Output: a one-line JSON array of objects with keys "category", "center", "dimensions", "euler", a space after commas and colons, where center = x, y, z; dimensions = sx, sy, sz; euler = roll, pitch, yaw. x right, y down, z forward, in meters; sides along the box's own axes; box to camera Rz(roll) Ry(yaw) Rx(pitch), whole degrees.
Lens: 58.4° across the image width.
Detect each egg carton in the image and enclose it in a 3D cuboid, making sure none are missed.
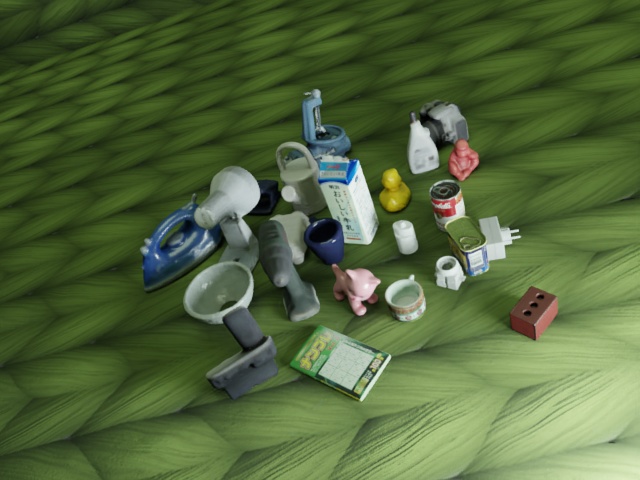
[{"category": "egg carton", "center": [-0.077, -0.004, 1.382], "dimensions": [0.107, 0.070, 0.150], "euler": [-10, 43, 14]}]

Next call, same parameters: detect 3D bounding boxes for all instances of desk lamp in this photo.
[{"category": "desk lamp", "center": [-0.213, -0.041, 1.371], "dimensions": [0.117, 0.214, 0.203], "euler": [0, 46, 24]}]

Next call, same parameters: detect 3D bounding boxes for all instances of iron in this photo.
[{"category": "iron", "center": [-0.371, 0.003, 1.448], "dimensions": [0.118, 0.142, 0.259], "euler": [25, 59, 40]}]

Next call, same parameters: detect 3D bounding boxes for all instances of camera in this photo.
[{"category": "camera", "center": [0.297, -0.303, 1.510], "dimensions": [0.137, 0.101, 0.142], "euler": [-30, 42, -9]}]

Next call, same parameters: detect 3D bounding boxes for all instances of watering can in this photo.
[{"category": "watering can", "center": [-0.049, -0.159, 1.439], "dimensions": [0.101, 0.194, 0.172], "euler": [-17, 41, 6]}]

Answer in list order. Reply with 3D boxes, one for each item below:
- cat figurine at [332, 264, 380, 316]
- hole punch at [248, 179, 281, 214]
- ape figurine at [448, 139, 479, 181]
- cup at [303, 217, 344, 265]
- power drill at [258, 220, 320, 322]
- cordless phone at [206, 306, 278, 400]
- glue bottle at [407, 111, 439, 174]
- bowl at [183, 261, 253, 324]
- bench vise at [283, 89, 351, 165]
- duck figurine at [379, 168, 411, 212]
[{"category": "cat figurine", "center": [0.070, 0.089, 1.182], "dimensions": [0.067, 0.118, 0.127], "euler": [-40, 44, -19]}, {"category": "hole punch", "center": [-0.171, -0.132, 1.542], "dimensions": [0.108, 0.091, 0.101], "euler": [2, 47, 26]}, {"category": "ape figurine", "center": [0.345, -0.203, 1.391], "dimensions": [0.077, 0.092, 0.076], "euler": [-14, 42, 10]}, {"category": "cup", "center": [0.012, 0.005, 1.314], "dimensions": [0.092, 0.095, 0.117], "euler": [-30, 42, -8]}, {"category": "power drill", "center": [-0.070, 0.070, 1.195], "dimensions": [0.075, 0.209, 0.229], "euler": [-23, 41, 0]}, {"category": "cordless phone", "center": [-0.170, 0.208, 1.110], "dimensions": [0.148, 0.185, 0.093], "euler": [-33, 42, -11]}, {"category": "glue bottle", "center": [0.245, -0.245, 1.417], "dimensions": [0.078, 0.173, 0.037], "euler": [-15, 42, 9]}, {"category": "bowl", "center": [-0.219, 0.132, 1.296], "dimensions": [0.167, 0.075, 0.167], "euler": [-12, 42, 12]}, {"category": "bench vise", "center": [-0.016, -0.274, 1.527], "dimensions": [0.121, 0.220, 0.208], "euler": [14, 53, 34]}, {"category": "duck figurine", "center": [0.176, -0.128, 1.390], "dimensions": [0.077, 0.086, 0.104], "euler": [-5, 44, 19]}]
